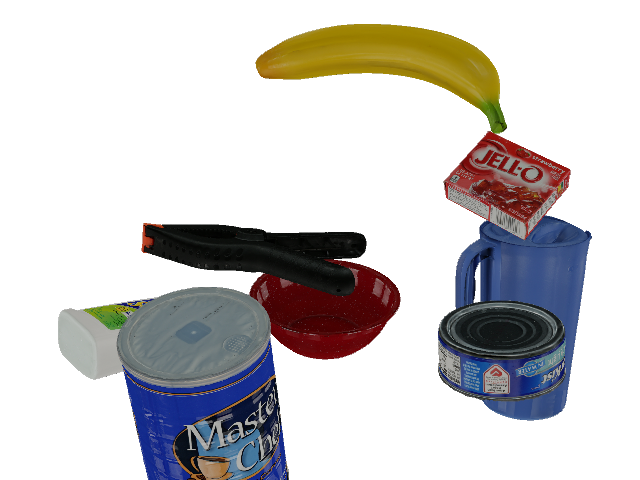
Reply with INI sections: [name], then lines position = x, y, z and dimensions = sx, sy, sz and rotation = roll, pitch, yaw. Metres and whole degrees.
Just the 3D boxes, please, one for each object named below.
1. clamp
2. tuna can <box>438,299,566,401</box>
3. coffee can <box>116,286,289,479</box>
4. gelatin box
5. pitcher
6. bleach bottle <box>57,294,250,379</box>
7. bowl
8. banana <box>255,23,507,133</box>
[clamp]
position = -0.059, 0.011, 0.961
dimensions = 0.210, 0.036, 0.164
rotation = 5, 12, -2
[tuna can]
position = 0.122, 0.072, 0.718
dimensions = 0.086, 0.034, 0.086
rotation = -4, 22, 1
[coffee can]
position = -0.079, 0.118, 0.743
dimensions = 0.103, 0.140, 0.103
rotation = -4, 32, 2
[gelatin box]
position = 0.168, -0.052, 0.964
dimensions = 0.089, 0.073, 0.030
rotation = 31, -26, 27
[pitcher]
position = 0.250, 0.097, 1.327
dimensions = 0.149, 0.243, 0.144
rotation = 6, 19, 17
[bleach bottle]
position = -0.195, 0.104, 1.345
dimensions = 0.250, 0.068, 0.103
rotation = -13, 28, -38
[bowl]
position = 0.004, 0.080, 1.149
dimensions = 0.162, 0.055, 0.162
rotation = 1, 28, -1
[banana]
position = 0.051, -0.133, 0.800
dimensions = 0.198, 0.069, 0.037
rotation = 14, -38, 17
